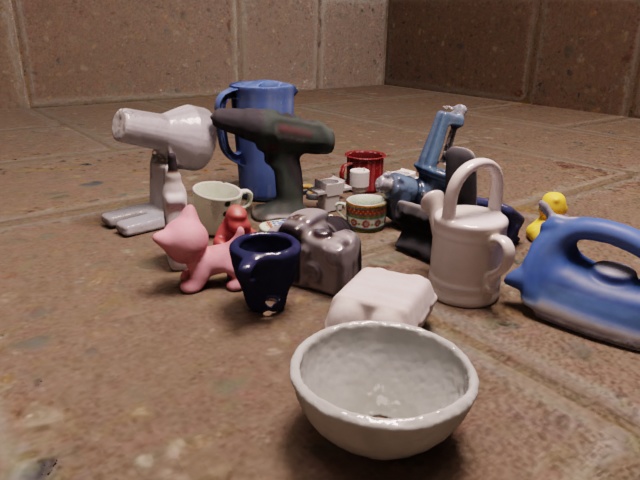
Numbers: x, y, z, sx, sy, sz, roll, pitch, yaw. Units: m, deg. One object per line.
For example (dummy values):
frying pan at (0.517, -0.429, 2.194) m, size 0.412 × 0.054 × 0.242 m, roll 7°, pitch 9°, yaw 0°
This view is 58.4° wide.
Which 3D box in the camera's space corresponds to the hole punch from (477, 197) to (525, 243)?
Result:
hole punch at (0.287, -0.037, 0.982) m, size 0.108 × 0.091 × 0.101 m, roll 15°, pitch 25°, yaw 33°

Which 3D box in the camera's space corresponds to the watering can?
watering can at (0.198, -0.018, 0.781) m, size 0.172 × 0.194 × 0.101 m, roll 19°, pitch 27°, yaw 39°

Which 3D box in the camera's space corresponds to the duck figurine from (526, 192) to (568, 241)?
duck figurine at (0.405, -0.040, 1.000) m, size 0.077 × 0.086 × 0.104 m, roll 5°, pitch 21°, yaw 10°

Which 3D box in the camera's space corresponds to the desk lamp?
desk lamp at (-0.291, -0.137, 1.044) m, size 0.117 × 0.214 × 0.204 m, roll 20°, pitch 28°, yaw 40°

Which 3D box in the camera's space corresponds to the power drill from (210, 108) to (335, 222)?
power drill at (-0.086, -0.145, 1.080) m, size 0.230 × 0.208 × 0.075 m, roll -5°, pitch 22°, yaw -14°

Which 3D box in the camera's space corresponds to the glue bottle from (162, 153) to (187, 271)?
glue bottle at (-0.217, -0.045, 0.864) m, size 0.037 × 0.173 × 0.078 m, roll -6°, pitch 22°, yaw -17°

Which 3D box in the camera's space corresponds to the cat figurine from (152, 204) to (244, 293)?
cat figurine at (-0.165, 0.010, 0.801) m, size 0.128 × 0.118 × 0.067 m, roll -4°, pitch 22°, yaw -12°

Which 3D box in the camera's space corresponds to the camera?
camera at (0.008, 0.003, 0.849) m, size 0.142 × 0.101 × 0.137 m, roll 14°, pitch 25°, yaw 31°

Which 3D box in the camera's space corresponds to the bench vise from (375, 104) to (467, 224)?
bench vise at (0.207, -0.132, 1.046) m, size 0.208 × 0.220 × 0.121 m, roll -17°, pitch 27°, yaw -39°

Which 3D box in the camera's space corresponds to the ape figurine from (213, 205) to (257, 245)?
ape figurine at (-0.130, -0.009, 0.887) m, size 0.078 × 0.092 × 0.076 m, roll -7°, pitch 22°, yaw -19°

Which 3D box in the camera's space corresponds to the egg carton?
egg carton at (0.074, 0.086, 0.680) m, size 0.107 × 0.069 × 0.151 m, roll 10°, pitch 23°, yaw 22°

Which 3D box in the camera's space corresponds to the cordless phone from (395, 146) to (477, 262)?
cordless phone at (0.191, -0.064, 0.915) m, size 0.094 × 0.185 × 0.147 m, roll -18°, pitch 28°, yaw -40°

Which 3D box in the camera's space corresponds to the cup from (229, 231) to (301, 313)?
cup at (-0.073, 0.050, 0.730) m, size 0.091 × 0.095 × 0.118 m, roll 6°, pitch 22°, yaw 14°

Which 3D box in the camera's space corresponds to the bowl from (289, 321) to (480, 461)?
bowl at (0.055, 0.144, 0.520) m, size 0.167 × 0.075 × 0.167 m, roll 1°, pitch 21°, yaw 0°

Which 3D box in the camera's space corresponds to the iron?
iron at (0.370, 0.042, 0.706) m, size 0.257 × 0.141 × 0.119 m, roll 19°, pitch 28°, yaw 39°
